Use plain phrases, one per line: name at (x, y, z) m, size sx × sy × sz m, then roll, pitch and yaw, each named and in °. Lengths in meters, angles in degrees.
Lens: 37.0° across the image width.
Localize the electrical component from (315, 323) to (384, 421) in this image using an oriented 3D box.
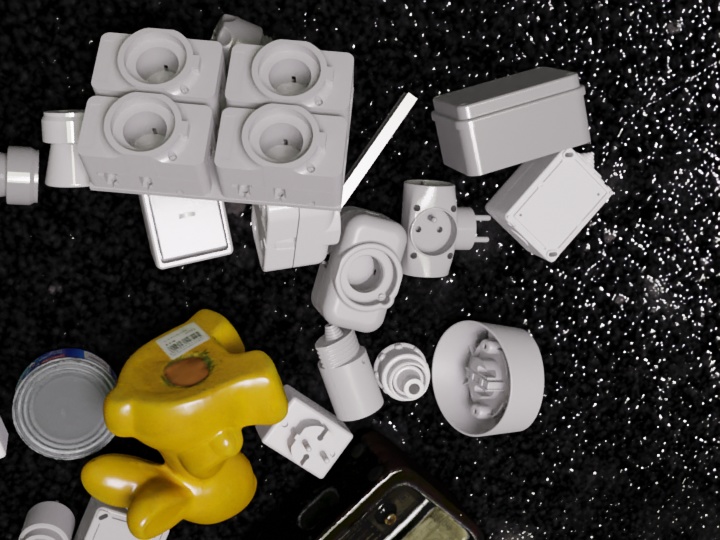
electrical component at (-0.013, 0.083, 0.916) m, size 0.043 × 0.043 × 0.081 m, roll -22°, pitch 107°, yaw -10°

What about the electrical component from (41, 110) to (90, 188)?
electrical component at (-0.219, -0.093, 0.819) m, size 0.045 × 0.045 × 0.055 m, roll -3°, pitch 103°, yaw -15°

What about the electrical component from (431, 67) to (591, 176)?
electrical component at (0.124, -0.125, 0.888) m, size 0.113 × 0.078 × 0.057 m, roll -17°, pitch 109°, yaw -11°

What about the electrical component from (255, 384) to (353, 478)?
electrical component at (-0.043, 0.142, 0.903) m, size 0.066 × 0.077 × 0.047 m, roll 36°, pitch 91°, yaw -19°

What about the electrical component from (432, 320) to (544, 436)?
electrical component at (0.112, 0.093, 0.926) m, size 0.064 × 0.099 × 0.099 m, roll 3°, pitch 101°, yaw -22°

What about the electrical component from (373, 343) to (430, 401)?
electrical component at (0.040, 0.092, 0.921) m, size 0.048 × 0.062 × 0.048 m, roll -2°, pitch 103°, yaw -10°

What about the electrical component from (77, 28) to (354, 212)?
electrical component at (-0.101, -0.111, 0.786) m, size 0.186 × 0.060 × 0.105 m, roll 5°, pitch 67°, yaw 1°

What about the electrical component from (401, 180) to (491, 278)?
electrical component at (0.073, -0.035, 0.912) m, size 0.079 × 0.044 × 0.077 m, roll 0°, pitch 102°, yaw -15°

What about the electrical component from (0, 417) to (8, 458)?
electrical component at (-0.318, 0.154, 0.847) m, size 0.083 × 0.047 × 0.075 m, roll -21°, pitch 107°, yaw -10°

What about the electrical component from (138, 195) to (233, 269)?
electrical component at (-0.140, -0.055, 0.841) m, size 0.062 × 0.061 × 0.096 m, roll -13°, pitch 105°, yaw -12°

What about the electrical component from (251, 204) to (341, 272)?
electrical component at (-0.051, -0.044, 0.850) m, size 0.059 × 0.095 × 0.053 m, roll -9°, pitch 60°, yaw -13°

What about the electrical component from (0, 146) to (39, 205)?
electrical component at (-0.271, -0.072, 0.810) m, size 0.055 × 0.045 × 0.045 m, roll 2°, pitch 102°, yaw -16°

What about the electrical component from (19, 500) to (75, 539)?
electrical component at (-0.255, 0.220, 0.866) m, size 0.040 × 0.078 × 0.040 m, roll -2°, pitch 113°, yaw -4°

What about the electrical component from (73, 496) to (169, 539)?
electrical component at (-0.205, 0.233, 0.888) m, size 0.062 × 0.061 × 0.096 m, roll 22°, pitch 96°, yaw -19°

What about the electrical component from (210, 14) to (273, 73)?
electrical component at (-0.086, -0.169, 0.839) m, size 0.062 × 0.043 × 0.043 m, roll 20°, pitch 97°, yaw -20°

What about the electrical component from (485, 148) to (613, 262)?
electrical component at (0.163, -0.065, 0.921) m, size 0.062 × 0.061 × 0.096 m, roll 42°, pitch 89°, yaw -20°

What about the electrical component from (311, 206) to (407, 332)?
electrical component at (0.000, 0.000, 0.892) m, size 0.054 × 0.059 × 0.095 m, roll 14°, pitch 98°, yaw -18°
